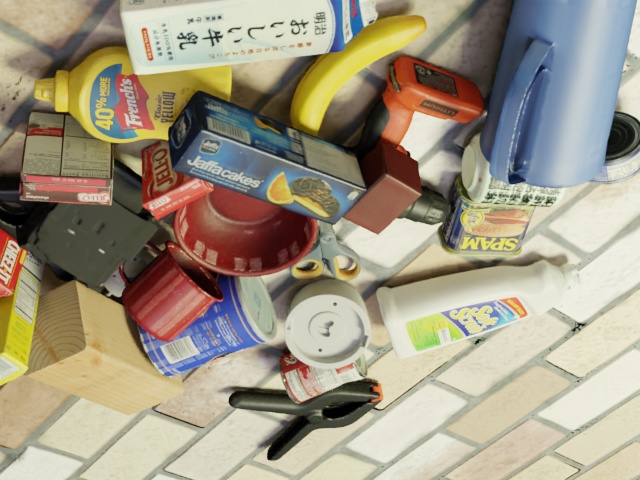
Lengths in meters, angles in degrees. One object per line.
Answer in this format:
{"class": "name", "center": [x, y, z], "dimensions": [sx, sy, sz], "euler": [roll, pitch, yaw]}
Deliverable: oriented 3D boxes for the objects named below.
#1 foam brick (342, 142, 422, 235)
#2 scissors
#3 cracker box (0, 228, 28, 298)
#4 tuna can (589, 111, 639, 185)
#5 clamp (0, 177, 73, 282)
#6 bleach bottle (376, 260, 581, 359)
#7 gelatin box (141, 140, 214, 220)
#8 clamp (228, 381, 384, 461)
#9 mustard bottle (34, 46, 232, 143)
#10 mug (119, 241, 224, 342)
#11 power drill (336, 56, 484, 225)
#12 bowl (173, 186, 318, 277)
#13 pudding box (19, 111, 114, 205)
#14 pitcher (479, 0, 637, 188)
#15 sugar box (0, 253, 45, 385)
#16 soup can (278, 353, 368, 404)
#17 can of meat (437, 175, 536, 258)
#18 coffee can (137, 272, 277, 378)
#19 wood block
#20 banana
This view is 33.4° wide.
{"class": "foam brick", "center": [0.064, -0.055, 1.129], "dimensions": [0.051, 0.053, 0.078], "euler": [25, 131, -26]}
{"class": "scissors", "center": [-0.008, 0.002, 1.253], "dimensions": [0.096, 0.016, 0.201], "euler": [-12, 149, 14]}
{"class": "cracker box", "center": [-0.451, -0.003, 1.143], "dimensions": [0.164, 0.072, 0.213], "euler": [-15, 137, 29]}
{"class": "tuna can", "center": [0.316, -0.103, 1.173], "dimensions": [0.086, 0.086, 0.033], "euler": [-16, 134, 8]}
{"class": "clamp", "center": [-0.317, -0.015, 1.198], "dimensions": [0.171, 0.039, 0.120], "euler": [23, 117, -27]}
{"class": "bleach bottle", "center": [0.205, 0.074, 1.357], "dimensions": [0.251, 0.068, 0.102], "euler": [-17, 135, 5]}
{"class": "gelatin box", "center": [-0.152, -0.074, 1.127], "dimensions": [0.073, 0.089, 0.030], "euler": [-25, 134, 16]}
{"class": "clamp", "center": [-0.010, 0.249, 1.520], "dimensions": [0.210, 0.036, 0.164], "euler": [-13, 136, 4]}
{"class": "mustard bottle", "center": [-0.187, -0.144, 1.069], "dimensions": [0.191, 0.058, 0.096], "euler": [3, 119, -10]}
{"class": "mug", "center": [-0.178, 0.053, 1.210], "dimensions": [0.081, 0.093, 0.117], "euler": [-43, 103, 8]}
{"class": "power drill", "center": [0.097, -0.099, 1.163], "dimensions": [0.184, 0.057, 0.188], "euler": [16, 131, -23]}
{"class": "bowl", "center": [-0.083, -0.031, 1.202], "dimensions": [0.162, 0.055, 0.162], "euler": [-1, 136, -1]}
{"class": "pudding box", "center": [-0.255, -0.083, 1.084], "dimensions": [0.090, 0.113, 0.039], "euler": [4, 131, -13]}
{"class": "pitcher", "center": [0.234, -0.175, 1.049], "dimensions": [0.145, 0.149, 0.243], "euler": [-3, 133, -6]}
{"class": "sugar box", "center": [-0.365, 0.087, 1.197], "dimensions": [0.093, 0.176, 0.048], "euler": [-26, 133, 17]}
{"class": "soup can", "center": [0.005, 0.169, 1.417], "dimensions": [0.102, 0.068, 0.068], "euler": [-22, 135, 13]}
{"class": "can of meat", "center": [0.198, -0.029, 1.253], "dimensions": [0.102, 0.057, 0.084], "euler": [2, 133, -12]}
{"class": "coffee can", "center": [-0.136, 0.096, 1.295], "dimensions": [0.140, 0.103, 0.102], "euler": [-21, 135, 13]}
{"class": "wood block", "center": [-0.261, 0.136, 1.286], "dimensions": [0.090, 0.091, 0.205], "euler": [-24, 151, 16]}
{"class": "banana", "center": [0.025, -0.167, 1.093], "dimensions": [0.069, 0.037, 0.198], "euler": [28, 122, -22]}
